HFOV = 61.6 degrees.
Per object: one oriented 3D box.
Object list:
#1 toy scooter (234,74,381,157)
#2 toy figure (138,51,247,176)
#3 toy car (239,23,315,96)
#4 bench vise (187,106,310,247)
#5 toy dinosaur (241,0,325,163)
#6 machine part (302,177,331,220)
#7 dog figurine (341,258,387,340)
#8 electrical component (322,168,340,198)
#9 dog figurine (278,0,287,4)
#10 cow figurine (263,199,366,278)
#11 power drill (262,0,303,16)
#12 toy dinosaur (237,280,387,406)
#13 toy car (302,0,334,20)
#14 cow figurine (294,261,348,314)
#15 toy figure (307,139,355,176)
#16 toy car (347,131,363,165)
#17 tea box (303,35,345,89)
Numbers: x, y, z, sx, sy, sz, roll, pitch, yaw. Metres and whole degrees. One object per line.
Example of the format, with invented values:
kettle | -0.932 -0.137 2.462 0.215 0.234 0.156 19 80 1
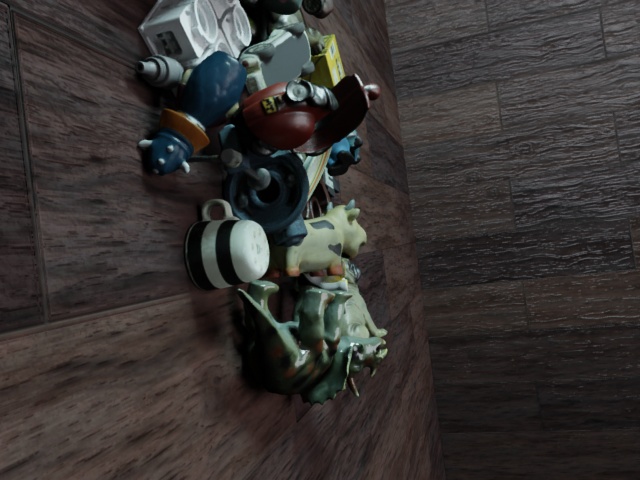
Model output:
toy scooter | -0.005 -0.151 0.637 0.184 0.135 0.075 -5 72 -56
toy figure | -0.137 -0.134 0.591 0.154 0.064 0.057 -58 167 -10
toy car | -0.058 -0.244 0.742 0.202 0.056 0.073 -61 142 -51
bench vise | -0.083 -0.103 0.721 0.240 0.129 0.223 24 56 -75
toy dinosaur | -0.071 -0.350 0.895 0.198 0.105 0.471 17 62 -68
machine part | -0.021 -0.048 1.004 0.179 0.056 0.179 -9 90 -73
dog figurine | 0.042 0.138 1.097 0.190 0.121 0.172 67 15 -3
electrical component | 0.003 -0.124 1.131 0.119 0.048 0.074 14 69 -73
dog figurine | -0.119 -0.346 0.592 0.109 0.191 0.219 46 -2 34
cow figurine | -0.002 -0.003 0.873 0.195 0.086 0.127 -1 89 -42
power drill | -0.019 -0.446 0.736 0.207 0.086 0.232 -11 -118 67
toy dinosaur | -0.033 0.160 0.780 0.404 0.131 0.192 14 81 -62
toy car | -0.032 -0.469 0.893 0.202 0.053 0.089 62 28 -21
cow figurine | 0.002 0.101 0.983 0.167 0.098 0.068 91 -4 -60
toy figure | -0.002 -0.188 0.993 0.180 0.082 0.089 53 2 28
toy car | 0.031 -0.216 1.181 0.161 0.109 0.103 48 19 -76
tea box | 0.011 -0.303 1.065 0.098 0.068 0.169 -73 154 -46
